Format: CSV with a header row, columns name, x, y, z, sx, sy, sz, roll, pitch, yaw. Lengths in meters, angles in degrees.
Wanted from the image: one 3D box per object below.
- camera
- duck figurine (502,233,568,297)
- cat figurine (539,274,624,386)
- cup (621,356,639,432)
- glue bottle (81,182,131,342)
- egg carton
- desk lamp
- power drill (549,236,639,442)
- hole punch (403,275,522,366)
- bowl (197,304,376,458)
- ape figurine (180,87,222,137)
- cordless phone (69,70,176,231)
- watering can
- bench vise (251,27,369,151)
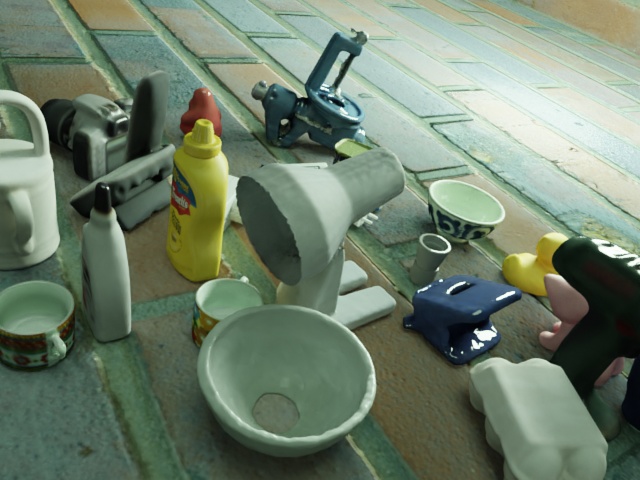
name,x,y,z,sx,sy,sz,roll,pitch,yaw
camera,-0.334,-0.173,0.850,0.136,0.101,0.143,25,36,15
duck figurine,0.321,0.028,0.824,0.105,0.086,0.077,7,36,-11
cat figurine,0.330,0.095,0.706,0.067,0.118,0.127,-19,47,-38
cup,0.390,0.167,0.648,0.091,0.095,0.118,34,40,26
glue bottle,-0.214,0.017,0.567,0.037,0.173,0.078,-13,43,-34
egg carton,0.216,0.186,0.580,0.107,0.069,0.150,4,36,-15
desk lamp,0.006,0.002,0.633,0.204,0.213,0.117,-16,45,-36
power drill,0.313,0.112,0.597,0.076,0.208,0.229,-3,39,-23
hole punch,0.170,0.080,0.692,0.109,0.091,0.100,-18,46,-38
bowl,-0.035,0.142,0.545,0.167,0.075,0.167,10,35,-7
ape figurine,-0.197,-0.213,0.964,0.078,0.092,0.076,-13,43,-33
cordless phone,-0.247,-0.120,0.736,0.094,0.185,0.148,21,35,9
watering can,-0.351,-0.075,0.627,0.172,0.194,0.101,28,37,18
bench vise,-0.004,-0.256,0.982,0.208,0.220,0.121,-3,39,-23
